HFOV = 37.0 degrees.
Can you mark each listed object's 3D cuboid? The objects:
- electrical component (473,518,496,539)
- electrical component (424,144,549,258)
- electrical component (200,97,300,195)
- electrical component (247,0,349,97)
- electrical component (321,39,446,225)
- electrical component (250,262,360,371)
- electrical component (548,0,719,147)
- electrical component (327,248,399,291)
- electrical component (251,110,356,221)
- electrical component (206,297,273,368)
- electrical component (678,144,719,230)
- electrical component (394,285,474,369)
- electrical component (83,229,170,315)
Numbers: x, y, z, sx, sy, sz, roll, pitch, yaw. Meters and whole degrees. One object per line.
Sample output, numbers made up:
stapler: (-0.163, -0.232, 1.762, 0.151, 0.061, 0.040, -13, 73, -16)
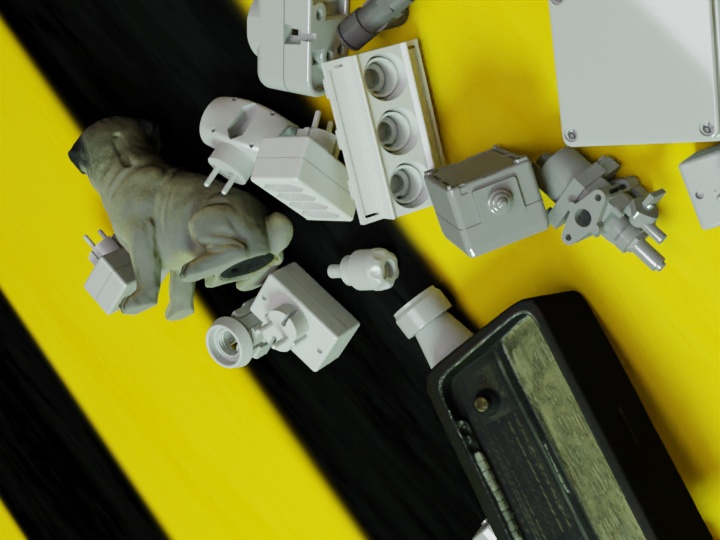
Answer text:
electrical component: (0.129, 0.232, 0.887, 0.078, 0.040, 0.040, 45, 127, 11)
electrical component: (0.091, -0.045, 0.759, 0.062, 0.096, 0.061, -21, 105, -4)
electrical component: (-0.100, -0.098, 0.897, 0.077, 0.079, 0.043, 24, 163, 26)
electrical component: (-0.048, -0.188, 0.835, 0.059, 0.054, 0.095, 16, 117, 29)
electrical component: (0.016, -0.104, 0.813, 0.063, 0.079, 0.121, 12, 119, 64)
electrical component: (-0.059, 0.046, 0.921, 0.083, 0.076, 0.047, 43, 127, 14)
electrical component: (0.184, -0.138, 0.690, 0.109, 0.056, 0.108, 2, 109, 34)
electrical component: (0.000, 0.000, 0.889, 0.061, 0.035, 0.035, -2, 107, 38)
electrical component: (-0.037, -0.089, 0.860, 0.047, 0.083, 0.075, 4, 72, 34)
electrical component: (-0.106, 0.059, 0.973, 0.048, 0.055, 0.066, 42, 127, 14)
electrical component: (0.243, -0.056, 0.669, 0.083, 0.076, 0.047, -18, 97, 38)
electrical component: (0.060, 0.046, 0.859, 0.055, 0.045, 0.045, 53, 128, 7)
electrical component: (-0.233, -0.008, 1.028, 0.076, 0.066, 0.047, 47, 128, 10)
